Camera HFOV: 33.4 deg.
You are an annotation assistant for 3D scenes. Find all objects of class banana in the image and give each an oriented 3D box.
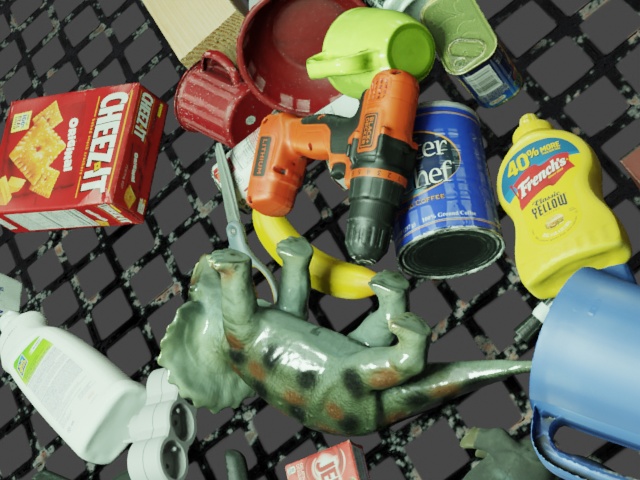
[{"bbox_3d":[-0.012,0.013,1.098,0.037,0.070,0.198,-28,54,-34],"label":"banana"}]

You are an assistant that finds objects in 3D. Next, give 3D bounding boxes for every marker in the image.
[{"bbox_3d":[0.219,0.048,0.962,0.121,0.020,0.020,-47,52,5],"label":"marker"}]

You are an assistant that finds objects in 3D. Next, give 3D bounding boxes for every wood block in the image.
[{"bbox_3d":[-0.150,-0.284,1.302,0.091,0.090,0.206,-41,53,10],"label":"wood block"}]

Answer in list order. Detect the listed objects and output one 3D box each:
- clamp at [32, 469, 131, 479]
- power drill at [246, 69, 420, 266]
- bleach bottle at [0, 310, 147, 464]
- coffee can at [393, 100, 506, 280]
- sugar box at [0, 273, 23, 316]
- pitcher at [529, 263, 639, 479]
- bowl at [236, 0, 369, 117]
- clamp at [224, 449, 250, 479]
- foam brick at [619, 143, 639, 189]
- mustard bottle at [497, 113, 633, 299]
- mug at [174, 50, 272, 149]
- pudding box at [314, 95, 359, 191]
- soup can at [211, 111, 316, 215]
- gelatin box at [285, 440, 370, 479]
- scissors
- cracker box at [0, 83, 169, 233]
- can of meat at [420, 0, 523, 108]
[{"bbox_3d":[-0.227,0.287,1.121,0.210,0.036,0.164,-28,50,15],"label":"clamp"},{"bbox_3d":[0.011,-0.064,1.019,0.188,0.057,0.184,-2,70,46],"label":"power drill"},{"bbox_3d":[-0.293,0.145,1.214,0.251,0.068,0.102,35,89,40],"label":"bleach bottle"},{"bbox_3d":[0.114,-0.047,1.019,0.103,0.102,0.140,-20,60,23],"label":"coffee can"},{"bbox_3d":[-0.471,0.075,1.337,0.176,0.093,0.048,-12,63,28],"label":"sugar box"},{"bbox_3d":[0.289,0.125,0.817,0.243,0.144,0.149,19,111,34],"label":"pitcher"},{"bbox_3d":[-0.009,-0.213,1.158,0.162,0.162,0.055,-26,31,20],"label":"bowl"},{"bbox_3d":[-0.084,0.299,1.025,0.120,0.039,0.172,-45,53,8],"label":"clamp"},{"bbox_3d":[0.303,-0.053,0.919,0.051,0.078,0.053,-40,52,11],"label":"foam brick"},{"bbox_3d":[0.212,-0.044,0.973,0.096,0.058,0.191,-29,45,24],"label":"mustard bottle"},{"bbox_3d":[-0.106,-0.161,1.207,0.082,0.117,0.093,29,51,33],"label":"mug"},{"bbox_3d":[0.050,-0.119,1.133,0.114,0.039,0.090,-33,55,17],"label":"pudding box"},{"bbox_3d":[-0.061,-0.084,1.168,0.102,0.068,0.068,-39,54,12],"label":"soup can"},{"bbox_3d":[0.012,0.241,0.997,0.073,0.030,0.089,-25,58,19],"label":"gelatin box"},{"bbox_3d":[-0.100,0.006,1.141,0.096,0.016,0.202,-31,77,30],"label":"scissors"},{"bbox_3d":[-0.305,-0.100,1.327,0.214,0.072,0.164,-3,67,30],"label":"cracker box"},{"bbox_3d":[0.154,-0.191,1.071,0.057,0.083,0.102,-32,55,16],"label":"can of meat"}]
